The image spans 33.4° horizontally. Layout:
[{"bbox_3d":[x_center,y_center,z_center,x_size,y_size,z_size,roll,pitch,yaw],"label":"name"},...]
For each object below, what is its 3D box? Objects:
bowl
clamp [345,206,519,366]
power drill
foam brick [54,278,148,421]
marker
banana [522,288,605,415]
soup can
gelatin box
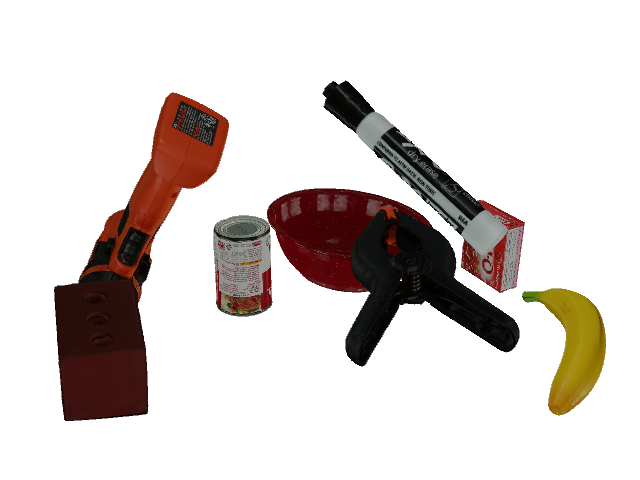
[{"bbox_3d":[0.026,0.005,1.026,0.162,0.055,0.162,6,24,-3],"label":"bowl"},{"bbox_3d":[0.077,0.031,0.784,0.120,0.039,0.171,5,37,-4],"label":"clamp"},{"bbox_3d":[-0.144,-0.013,0.863,0.057,0.188,0.184,26,30,-16],"label":"power drill"},{"bbox_3d":[-0.140,0.069,0.675,0.053,0.051,0.078,-5,33,-15],"label":"foam brick"},{"bbox_3d":[0.046,-0.040,0.549,0.121,0.020,0.020,44,13,14],"label":"marker"},{"bbox_3d":[0.243,0.098,1.032,0.070,0.037,0.197,-29,23,17],"label":"banana"},{"bbox_3d":[-0.092,0.029,1.265,0.068,0.102,0.068,0,25,0],"label":"soup can"},{"bbox_3d":[0.201,0.006,1.259,0.030,0.089,0.073,-16,32,-29],"label":"gelatin box"}]
